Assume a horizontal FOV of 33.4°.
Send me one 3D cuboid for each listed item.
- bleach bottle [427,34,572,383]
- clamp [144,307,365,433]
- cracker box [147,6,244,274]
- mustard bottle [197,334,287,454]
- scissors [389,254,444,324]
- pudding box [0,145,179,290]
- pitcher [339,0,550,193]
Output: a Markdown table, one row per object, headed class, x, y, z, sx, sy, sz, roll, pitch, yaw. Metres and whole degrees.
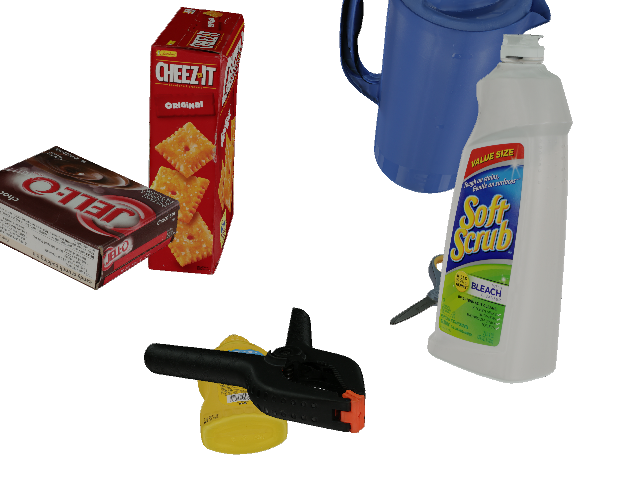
| class | x | y | z | sx | sy | sz | roll | pitch | yaw |
| --- | --- | --- | --- | --- | --- | --- | --- | --- | --- |
| bleach bottle | 0.137 | -0.027 | 0.799 | 0.067 | 0.251 | 0.103 | -8 | 16 | -37 |
| clamp | -0.024 | 0.104 | 0.886 | 0.164 | 0.036 | 0.210 | -17 | 23 | -39 |
| cracker box | -0.117 | -0.098 | 1.018 | 0.072 | 0.214 | 0.164 | 6 | 24 | 0 |
| mustard bottle | -0.095 | 0.168 | 1.248 | 0.096 | 0.058 | 0.191 | -6 | 29 | -6 |
| scissors | 0.132 | 0.056 | 1.296 | 0.201 | 0.016 | 0.096 | -9 | 40 | -38 |
| pudding box | -0.167 | -0.018 | 0.727 | 0.114 | 0.039 | 0.089 | 22 | 29 | 19 |
| pitcher | 0.108 | -0.163 | 1.042 | 0.144 | 0.149 | 0.243 | -27 | -31 | -24 |
